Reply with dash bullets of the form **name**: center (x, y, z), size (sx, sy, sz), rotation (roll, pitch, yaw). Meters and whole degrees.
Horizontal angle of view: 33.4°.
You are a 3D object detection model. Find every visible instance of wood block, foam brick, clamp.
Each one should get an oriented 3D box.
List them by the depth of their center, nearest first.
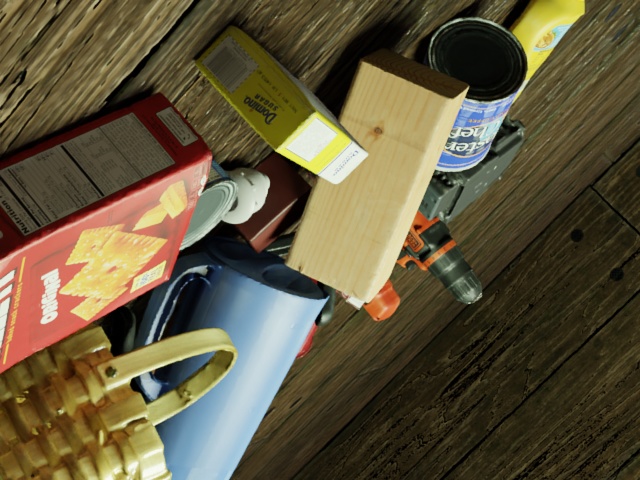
- **wood block**: center (0.052, -0.060, 0.987), size (0.206, 0.091, 0.090), rotation (-69, 169, 22)
- **foam brick**: center (-0.050, -0.035, 1.009), size (0.078, 0.053, 0.051), rotation (-41, 166, -4)
- **clamp**: center (-0.223, 0.166, 1.067), size (0.164, 0.036, 0.210), rotation (-37, 147, -11)
- **clamp**: center (-0.008, 0.001, 1.188), size (0.039, 0.120, 0.171), rotation (-41, -165, 54)

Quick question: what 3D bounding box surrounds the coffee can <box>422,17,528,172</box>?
- **coffee can**: center (0.147, -0.149, 1.112), size (0.102, 0.103, 0.140), rotation (-38, 165, -22)

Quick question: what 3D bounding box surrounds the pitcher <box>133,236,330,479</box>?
- **pitcher**: center (-0.106, 0.125, 1.046), size (0.145, 0.149, 0.243), rotation (-59, 174, -79)

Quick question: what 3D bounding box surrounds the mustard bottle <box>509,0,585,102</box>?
- **mustard bottle**: center (0.247, -0.237, 1.221), size (0.096, 0.058, 0.192), rotation (-26, 158, -50)

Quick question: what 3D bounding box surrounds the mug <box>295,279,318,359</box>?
- **mug**: center (-0.050, 0.088, 1.327), size (0.117, 0.093, 0.082), rotation (5, 136, -23)

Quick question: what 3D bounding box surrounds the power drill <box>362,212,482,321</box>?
- **power drill**: center (0.119, 0.038, 1.460), size (0.057, 0.184, 0.188), rotation (-30, 170, -41)

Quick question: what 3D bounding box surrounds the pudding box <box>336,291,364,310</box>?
- **pudding box**: center (0.023, 0.042, 1.356), size (0.039, 0.090, 0.113), rotation (-45, 166, 3)

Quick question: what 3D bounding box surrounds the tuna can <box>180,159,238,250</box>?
- **tuna can**: center (-0.111, -0.030, 0.893), size (0.086, 0.034, 0.086), rotation (-40, 166, -13)

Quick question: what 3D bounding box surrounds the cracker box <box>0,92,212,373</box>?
- **cracker box**: center (-0.185, 0.009, 0.725), size (0.213, 0.072, 0.164), rotation (-32, 162, -36)

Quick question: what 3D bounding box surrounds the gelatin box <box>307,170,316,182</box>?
- **gelatin box**: center (0.025, -0.097, 1.081), size (0.089, 0.030, 0.073), rotation (-41, 166, -6)

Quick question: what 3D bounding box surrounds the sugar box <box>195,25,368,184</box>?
- **sugar box**: center (-0.024, -0.097, 0.814), size (0.048, 0.093, 0.176), rotation (-43, 166, 5)

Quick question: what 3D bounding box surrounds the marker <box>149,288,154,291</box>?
- **marker**: center (-0.173, 0.040, 0.956), size (0.020, 0.020, 0.121), rotation (-47, 166, 14)
